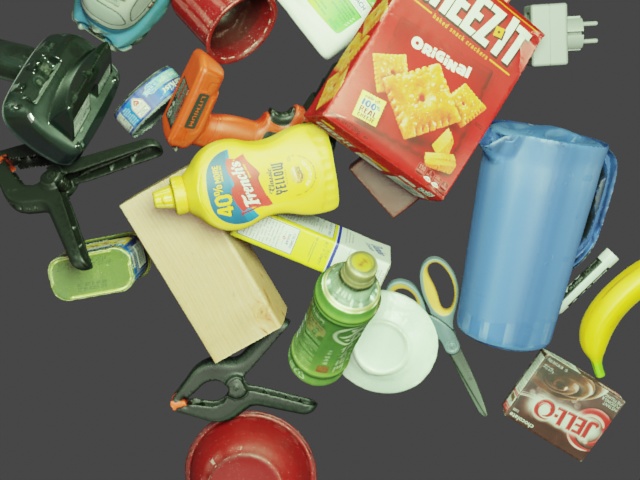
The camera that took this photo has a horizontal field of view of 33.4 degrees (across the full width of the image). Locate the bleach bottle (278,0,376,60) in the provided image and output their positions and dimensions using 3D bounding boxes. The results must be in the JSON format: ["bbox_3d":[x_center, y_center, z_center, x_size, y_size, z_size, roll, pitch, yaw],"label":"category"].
[{"bbox_3d":[0.075,-0.310,1.158,0.251,0.068,0.102,-38,98,7],"label":"bleach bottle"}]

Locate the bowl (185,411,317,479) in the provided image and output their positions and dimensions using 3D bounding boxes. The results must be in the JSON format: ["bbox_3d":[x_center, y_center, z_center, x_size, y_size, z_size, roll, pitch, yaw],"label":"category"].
[{"bbox_3d":[-0.086,0.290,1.278,0.162,0.055,0.162,1,100,3],"label":"bowl"}]

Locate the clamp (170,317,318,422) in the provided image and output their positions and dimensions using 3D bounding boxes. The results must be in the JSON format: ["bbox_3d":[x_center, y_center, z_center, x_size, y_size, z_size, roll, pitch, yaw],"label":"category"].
[{"bbox_3d":[-0.089,0.177,1.266,0.171,0.039,0.120,-26,92,5],"label":"clamp"}]

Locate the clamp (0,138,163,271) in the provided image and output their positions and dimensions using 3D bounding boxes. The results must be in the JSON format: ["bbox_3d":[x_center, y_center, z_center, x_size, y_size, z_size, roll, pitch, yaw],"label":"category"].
[{"bbox_3d":[-0.281,-0.070,1.190,0.210,0.036,0.164,26,73,32],"label":"clamp"}]

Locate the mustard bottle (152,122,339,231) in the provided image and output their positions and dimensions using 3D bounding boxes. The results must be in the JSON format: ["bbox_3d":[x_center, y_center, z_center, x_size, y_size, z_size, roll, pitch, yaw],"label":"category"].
[{"bbox_3d":[-0.081,-0.061,1.123,0.191,0.058,0.096,-12,103,-10],"label":"mustard bottle"}]

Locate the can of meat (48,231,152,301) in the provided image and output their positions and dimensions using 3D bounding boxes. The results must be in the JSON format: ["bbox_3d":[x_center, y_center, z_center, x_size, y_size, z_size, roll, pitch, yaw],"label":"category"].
[{"bbox_3d":[-0.253,0.031,1.225,0.102,0.084,0.057,-11,100,4],"label":"can of meat"}]

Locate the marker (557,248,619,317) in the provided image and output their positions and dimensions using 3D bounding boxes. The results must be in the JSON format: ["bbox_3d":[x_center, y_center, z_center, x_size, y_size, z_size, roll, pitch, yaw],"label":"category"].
[{"bbox_3d":[0.295,0.058,1.234,0.020,0.020,0.121,44,100,-5],"label":"marker"}]

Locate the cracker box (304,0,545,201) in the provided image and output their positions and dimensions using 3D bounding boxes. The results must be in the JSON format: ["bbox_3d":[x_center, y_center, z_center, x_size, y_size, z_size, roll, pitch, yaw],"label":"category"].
[{"bbox_3d":[0.110,-0.171,1.108,0.164,0.072,0.213,34,85,-20],"label":"cracker box"}]

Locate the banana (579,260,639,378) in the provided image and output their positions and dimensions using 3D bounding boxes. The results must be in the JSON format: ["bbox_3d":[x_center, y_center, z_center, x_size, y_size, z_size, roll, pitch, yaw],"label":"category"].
[{"bbox_3d":[0.361,0.066,1.226,0.069,0.037,0.198,36,102,-21],"label":"banana"}]

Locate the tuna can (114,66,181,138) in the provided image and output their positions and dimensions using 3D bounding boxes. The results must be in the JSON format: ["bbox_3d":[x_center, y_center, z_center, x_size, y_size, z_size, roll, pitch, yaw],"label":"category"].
[{"bbox_3d":[-0.187,-0.154,1.187,0.086,0.086,0.034,-42,94,9],"label":"tuna can"}]

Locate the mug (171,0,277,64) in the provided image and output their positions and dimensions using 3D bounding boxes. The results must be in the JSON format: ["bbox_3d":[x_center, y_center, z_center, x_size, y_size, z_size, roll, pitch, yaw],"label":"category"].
[{"bbox_3d":[-0.108,-0.245,1.164,0.093,0.117,0.081,-30,64,-25],"label":"mug"}]

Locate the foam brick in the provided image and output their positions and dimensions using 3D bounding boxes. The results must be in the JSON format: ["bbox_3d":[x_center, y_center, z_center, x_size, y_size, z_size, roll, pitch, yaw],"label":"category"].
[{"bbox_3d":[0.078,-0.071,1.205,0.051,0.053,0.078,-41,95,9],"label":"foam brick"}]

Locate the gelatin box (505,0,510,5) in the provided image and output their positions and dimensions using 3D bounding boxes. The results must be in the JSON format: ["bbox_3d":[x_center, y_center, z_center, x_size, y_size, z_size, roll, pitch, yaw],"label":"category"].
[{"bbox_3d":[0.156,-0.249,1.179,0.073,0.030,0.089,32,100,-3],"label":"gelatin box"}]

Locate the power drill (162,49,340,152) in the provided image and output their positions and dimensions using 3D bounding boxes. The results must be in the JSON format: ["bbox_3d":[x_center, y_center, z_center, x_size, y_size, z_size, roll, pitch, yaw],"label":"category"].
[{"bbox_3d":[-0.061,-0.138,1.153,0.187,0.057,0.185,18,116,-26],"label":"power drill"}]

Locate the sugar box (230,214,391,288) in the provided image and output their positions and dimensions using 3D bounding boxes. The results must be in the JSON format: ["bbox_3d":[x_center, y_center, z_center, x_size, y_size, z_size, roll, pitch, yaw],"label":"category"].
[{"bbox_3d":[-0.008,0.002,1.202,0.176,0.093,0.048,25,103,-1],"label":"sugar box"}]

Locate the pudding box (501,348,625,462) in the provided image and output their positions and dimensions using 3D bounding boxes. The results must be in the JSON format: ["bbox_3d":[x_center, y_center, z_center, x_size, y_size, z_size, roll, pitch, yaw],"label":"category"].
[{"bbox_3d":[0.284,0.192,1.249,0.113,0.039,0.090,32,100,-3],"label":"pudding box"}]

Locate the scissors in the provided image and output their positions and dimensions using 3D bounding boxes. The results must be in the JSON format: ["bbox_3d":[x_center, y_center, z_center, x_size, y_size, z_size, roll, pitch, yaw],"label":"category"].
[{"bbox_3d":[0.134,0.120,1.255,0.096,0.016,0.202,-9,99,6],"label":"scissors"}]

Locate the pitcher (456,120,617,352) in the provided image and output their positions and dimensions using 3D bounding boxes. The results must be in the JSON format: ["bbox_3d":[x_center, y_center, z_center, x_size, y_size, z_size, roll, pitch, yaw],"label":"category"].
[{"bbox_3d":[0.235,-0.006,1.179,0.149,0.144,0.243,13,105,13],"label":"pitcher"}]

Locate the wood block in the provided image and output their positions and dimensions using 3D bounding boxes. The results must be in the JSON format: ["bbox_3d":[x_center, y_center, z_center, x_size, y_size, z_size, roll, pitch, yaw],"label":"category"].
[{"bbox_3d":[-0.129,0.021,1.213,0.091,0.090,0.206,-29,98,8],"label":"wood block"}]
